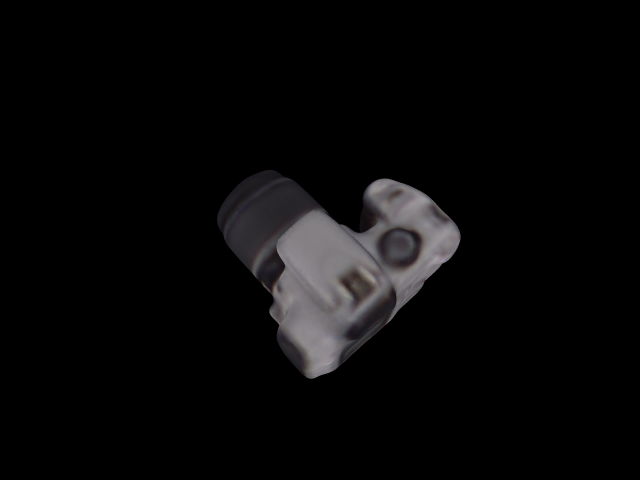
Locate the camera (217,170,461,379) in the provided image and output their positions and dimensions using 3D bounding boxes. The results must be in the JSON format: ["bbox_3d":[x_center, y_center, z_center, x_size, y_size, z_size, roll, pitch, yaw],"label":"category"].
[{"bbox_3d":[0.004,0.001,0.400,0.143,0.101,0.136,-41,74,-14],"label":"camera"}]
